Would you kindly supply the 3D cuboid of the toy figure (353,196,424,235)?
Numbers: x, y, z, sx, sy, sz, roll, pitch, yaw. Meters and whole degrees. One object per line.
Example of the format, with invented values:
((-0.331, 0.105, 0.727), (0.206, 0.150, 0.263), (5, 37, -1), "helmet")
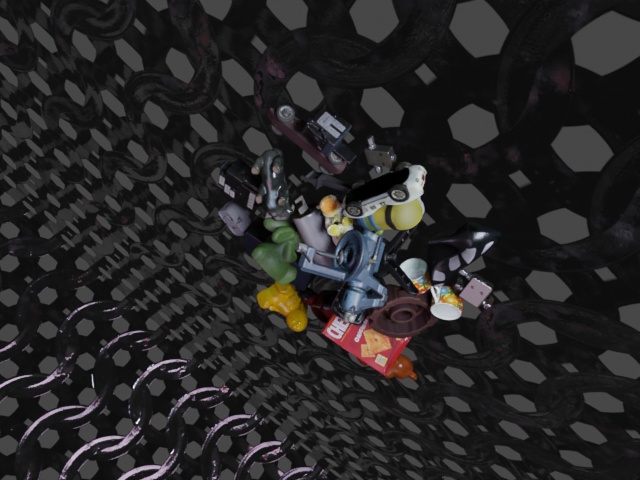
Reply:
((0.142, -0.055, 1.150), (0.180, 0.089, 0.082), (-6, 144, 45), "toy figure")

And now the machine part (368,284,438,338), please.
((0.207, 0.178, 1.351), (0.179, 0.056, 0.179), (-1, 136, -1), "machine part")

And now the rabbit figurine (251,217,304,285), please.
((-0.094, 0.004, 1.405), (0.159, 0.170, 0.121), (49, 180, -45), "rabbit figurine")

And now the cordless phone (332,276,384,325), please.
((0.062, 0.125, 1.424), (0.184, 0.146, 0.088), (31, -179, 24), "cordless phone")

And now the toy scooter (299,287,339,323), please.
((0.025, 0.207, 1.630), (0.184, 0.075, 0.135), (7, 137, 45), "toy scooter")

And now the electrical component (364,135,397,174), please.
((0.124, -0.169, 1.083), (0.063, 0.021, 0.093), (13, 143, 35), "electrical component")

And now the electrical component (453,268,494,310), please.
((0.347, 0.112, 1.210), (0.102, 0.045, 0.078), (28, 119, 11), "electrical component")

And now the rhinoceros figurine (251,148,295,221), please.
((-0.111, -0.127, 1.301), (0.073, 0.112, 0.190), (-3, 123, 10), "rhinoceros figurine")

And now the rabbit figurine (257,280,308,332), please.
((-0.099, 0.216, 1.691), (0.173, 0.122, 0.162), (53, -178, 21), "rabbit figurine")

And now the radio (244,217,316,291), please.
((-0.109, 0.043, 1.555), (0.230, 0.073, 0.131), (33, 150, 12), "radio")

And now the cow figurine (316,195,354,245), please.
((0.040, -0.051, 1.278), (0.098, 0.068, 0.167), (-113, 0, -54), "cow figurine")

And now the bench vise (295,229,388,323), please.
((0.045, 0.068, 1.204), (0.240, 0.223, 0.129), (17, -171, -28), "bench vise")

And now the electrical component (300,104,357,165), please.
((0.027, -0.207, 1.083), (0.119, 0.075, 0.047), (42, 149, 1), "electrical component")

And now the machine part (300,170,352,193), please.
((0.031, -0.125, 1.199), (0.139, 0.084, 0.039), (21, 107, 12), "machine part")

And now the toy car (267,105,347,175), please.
((-0.026, -0.216, 1.146), (0.202, 0.053, 0.089), (40, 167, -3), "toy car")

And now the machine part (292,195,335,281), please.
((-0.003, -0.004, 1.352), (0.079, 0.079, 0.243), (-1, 122, 46), "machine part")

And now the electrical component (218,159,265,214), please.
((-0.206, -0.147, 1.417), (0.134, 0.058, 0.115), (36, 147, 3), "electrical component")

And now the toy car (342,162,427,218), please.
((0.125, -0.097, 1.087), (0.202, 0.073, 0.056), (-19, 135, 42), "toy car")

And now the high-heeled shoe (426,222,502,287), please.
((0.305, 0.036, 1.153), (0.145, 0.086, 0.248), (-6, 154, 10), "high-heeled shoe")

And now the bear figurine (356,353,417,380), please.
((0.194, 0.362, 1.620), (0.195, 0.132, 0.120), (56, 174, -22), "bear figurine")
